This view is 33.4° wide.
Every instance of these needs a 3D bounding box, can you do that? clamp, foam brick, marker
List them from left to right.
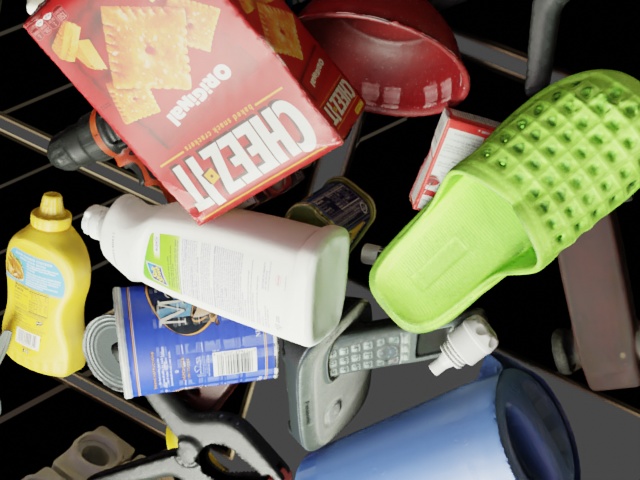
[{"bbox_3d":[-0.131,0.209,1.045,0.210,0.036,0.165,24,110,9],"label":"clamp"},{"bbox_3d":[-0.114,0.141,1.067,0.053,0.051,0.078,39,119,8],"label":"foam brick"},{"bbox_3d":[0.095,0.023,0.947,0.121,0.020,0.020,11,111,22],"label":"marker"},{"bbox_3d":[0.159,-0.209,0.827,0.120,0.039,0.172,31,119,9],"label":"clamp"}]

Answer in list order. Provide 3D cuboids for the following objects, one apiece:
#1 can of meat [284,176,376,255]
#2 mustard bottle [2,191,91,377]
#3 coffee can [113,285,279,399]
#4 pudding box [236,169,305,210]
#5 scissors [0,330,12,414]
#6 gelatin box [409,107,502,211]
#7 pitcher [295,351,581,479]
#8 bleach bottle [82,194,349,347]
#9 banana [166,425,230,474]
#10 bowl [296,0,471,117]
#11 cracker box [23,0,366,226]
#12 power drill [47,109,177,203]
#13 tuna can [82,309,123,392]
[{"bbox_3d":[-0.006,0.001,0.950,0.057,0.083,0.102,40,119,9],"label":"can of meat"},{"bbox_3d":[-0.283,0.041,1.110,0.096,0.058,0.192,21,115,26],"label":"mustard bottle"},{"bbox_3d":[-0.115,0.086,0.984,0.140,0.103,0.103,-6,107,-10],"label":"coffee can"},{"bbox_3d":[-0.070,-0.086,0.947,0.039,0.089,0.113,-28,93,31],"label":"pudding box"},{"bbox_3d":[-0.376,0.132,1.178,0.096,0.016,0.202,41,137,19],"label":"scissors"},{"bbox_3d":[0.123,-0.058,0.885,0.073,0.030,0.089,15,117,-10],"label":"gelatin box"},{"bbox_3d":[0.099,0.218,0.946,0.243,0.149,0.145,-27,116,33],"label":"pitcher"},{"bbox_3d":[-0.100,0.007,0.914,0.251,0.068,0.103,17,118,26],"label":"bleach bottle"},{"bbox_3d":[-0.098,0.248,1.104,0.198,0.037,0.070,47,122,4],"label":"banana"},{"bbox_3d":[0.046,-0.160,0.857,0.162,0.162,0.055,7,71,23],"label":"bowl"},{"bbox_3d":[-0.096,-0.133,0.811,0.164,0.072,0.213,-27,111,35],"label":"cracker box"},{"bbox_3d":[-0.163,-0.047,1.024,0.185,0.057,0.187,-20,98,29],"label":"power drill"},{"bbox_3d":[-0.202,0.112,1.110,0.086,0.033,0.086,8,110,23],"label":"tuna can"}]
